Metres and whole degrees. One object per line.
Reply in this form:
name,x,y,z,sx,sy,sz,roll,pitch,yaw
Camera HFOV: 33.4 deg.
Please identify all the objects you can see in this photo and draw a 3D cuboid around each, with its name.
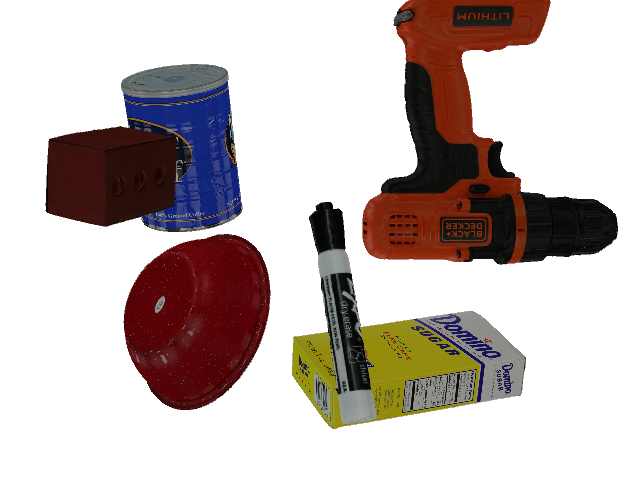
foam brick,-0.143,-0.046,0.733,0.051,0.053,0.078,14,19,27
power drill,0.121,-0.076,0.751,0.184,0.188,0.057,-1,4,-8
sugar box,0.074,0.105,0.902,0.176,0.048,0.093,-9,26,-20
marker,0.011,0.038,0.577,0.020,0.121,0.020,-9,-15,-2
coffee can,-0.134,-0.092,1.043,0.103,0.140,0.103,-4,22,2
bowl,-0.119,0.062,0.920,0.162,0.162,0.055,0,-20,44
